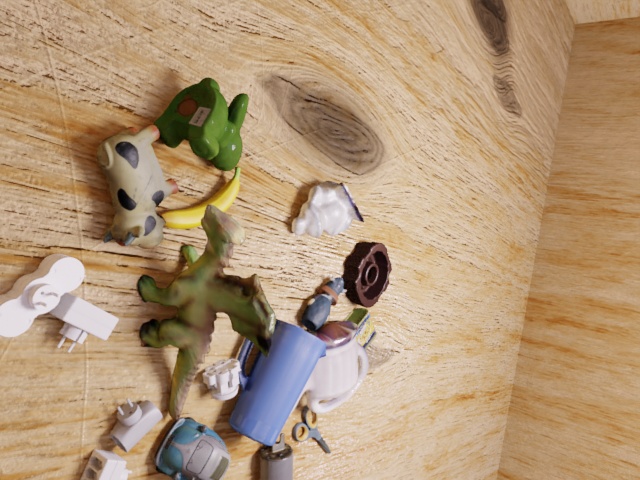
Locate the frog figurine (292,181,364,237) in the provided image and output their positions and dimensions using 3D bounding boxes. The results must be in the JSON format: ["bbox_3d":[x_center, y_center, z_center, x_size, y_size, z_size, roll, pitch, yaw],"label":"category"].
[{"bbox_3d":[0.004,-0.061,1.206,0.160,0.125,0.134,-30,137,-3],"label":"frog figurine"}]

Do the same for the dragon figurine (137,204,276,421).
[{"bbox_3d":[-0.182,0.140,0.875,0.123,0.243,0.407,-16,107,-54],"label":"dragon figurine"}]

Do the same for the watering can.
[{"bbox_3d":[-0.003,0.322,1.241,0.350,0.104,0.222,-14,107,-41],"label":"watering can"}]
